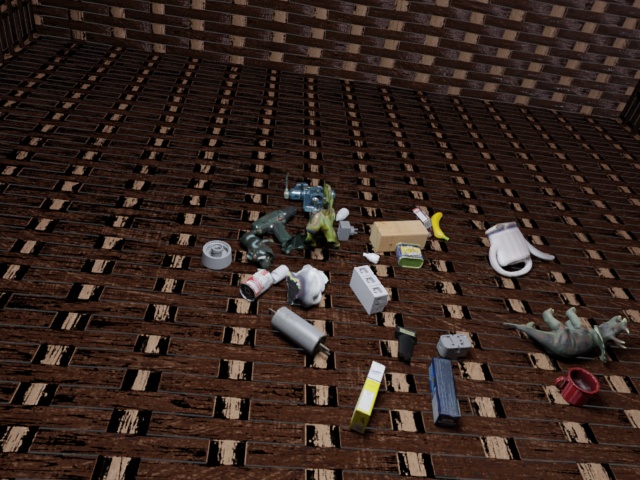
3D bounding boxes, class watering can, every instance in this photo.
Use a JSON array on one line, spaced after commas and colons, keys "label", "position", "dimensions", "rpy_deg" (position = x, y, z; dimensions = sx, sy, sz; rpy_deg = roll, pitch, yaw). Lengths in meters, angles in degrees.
[{"label": "watering can", "position": [0.807, 0.029, 2.106], "dimensions": [0.349, 0.102, 0.227], "rpy_deg": [-12, 76, -30]}]

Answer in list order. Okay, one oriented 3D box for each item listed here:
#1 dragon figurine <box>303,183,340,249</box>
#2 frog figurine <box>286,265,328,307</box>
[{"label": "dragon figurine", "position": [0.006, -0.098, 1.940], "dimensions": [0.122, 0.405, 0.246], "rpy_deg": [0, 76, 9]}, {"label": "frog figurine", "position": [-0.026, 0.153, 1.750], "dimensions": [0.160, 0.121, 0.139], "rpy_deg": [-6, 72, -35]}]
